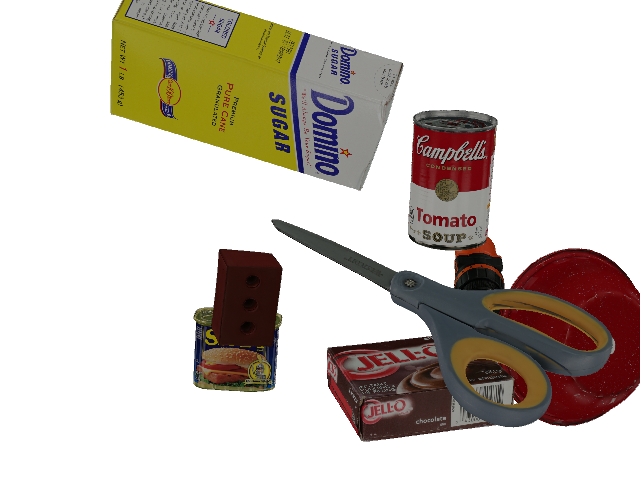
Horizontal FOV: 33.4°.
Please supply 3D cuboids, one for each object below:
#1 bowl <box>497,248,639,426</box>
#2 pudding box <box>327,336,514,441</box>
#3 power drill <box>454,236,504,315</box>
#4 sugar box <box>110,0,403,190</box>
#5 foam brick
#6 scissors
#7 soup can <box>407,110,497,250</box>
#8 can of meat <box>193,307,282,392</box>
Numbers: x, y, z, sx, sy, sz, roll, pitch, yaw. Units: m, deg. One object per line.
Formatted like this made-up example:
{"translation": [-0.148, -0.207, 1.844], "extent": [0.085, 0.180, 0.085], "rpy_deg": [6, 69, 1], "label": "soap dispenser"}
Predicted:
{"translation": [0.237, 0.089, 0.940], "extent": [0.161, 0.162, 0.055], "rpy_deg": [0, 2, -22], "label": "bowl"}
{"translation": [0.069, 0.102, 0.761], "extent": [0.113, 0.039, 0.090], "rpy_deg": [-3, 18, -14], "label": "pudding box"}
{"translation": [0.168, 0.105, 1.165], "extent": [0.057, 0.188, 0.184], "rpy_deg": [5, 25, 5], "label": "power drill"}
{"translation": [-0.044, -0.096, 0.682], "extent": [0.176, 0.048, 0.093], "rpy_deg": [19, -34, 1], "label": "sugar box"}
{"translation": [-0.069, 0.053, 0.984], "extent": [0.053, 0.078, 0.051], "rpy_deg": [3, 14, -15], "label": "foam brick"}
{"translation": [0.047, 0.040, 0.554], "extent": [0.202, 0.016, 0.096], "rpy_deg": [15, 42, 19], "label": "scissors"}
{"translation": [0.107, -0.050, 0.874], "extent": [0.068, 0.102, 0.068], "rpy_deg": [1, 19, -1], "label": "soup can"}
{"translation": [-0.098, 0.128, 1.245], "extent": [0.102, 0.084, 0.057], "rpy_deg": [4, 13, -1], "label": "can of meat"}
